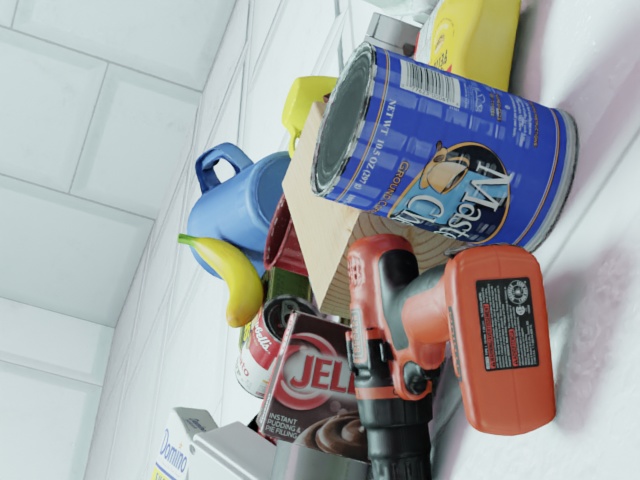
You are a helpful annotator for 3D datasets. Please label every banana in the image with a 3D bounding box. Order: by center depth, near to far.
[{"bbox_3d":[-0.100,0.045,1.190,0.198,0.069,0.037,-133,40,-54],"label":"banana"}]

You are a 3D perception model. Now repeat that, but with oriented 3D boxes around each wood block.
[{"bbox_3d":[0.037,-0.025,0.878,0.206,0.090,0.091,-109,37,-58],"label":"wood block"}]

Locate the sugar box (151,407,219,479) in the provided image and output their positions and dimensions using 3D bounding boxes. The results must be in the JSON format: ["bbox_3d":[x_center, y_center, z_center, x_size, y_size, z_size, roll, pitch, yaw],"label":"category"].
[{"bbox_3d":[-0.137,0.257,1.018,0.093,0.048,0.176,-145,67,-64],"label":"sugar box"}]

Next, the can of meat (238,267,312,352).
[{"bbox_3d":[-0.048,0.079,1.206,0.084,0.057,0.102,125,157,-44],"label":"can of meat"}]

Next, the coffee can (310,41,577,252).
[{"bbox_3d":[0.077,-0.056,0.684,0.103,0.140,0.103,-163,90,-77],"label":"coffee can"}]

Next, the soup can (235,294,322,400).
[{"bbox_3d":[-0.044,0.114,1.120,0.102,0.068,0.068,119,162,-44],"label":"soup can"}]

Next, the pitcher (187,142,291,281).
[{"bbox_3d":[-0.076,-0.037,1.283,0.243,0.149,0.145,153,132,-68],"label":"pitcher"}]

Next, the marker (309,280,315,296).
[{"bbox_3d":[-0.003,0.041,1.149,0.121,0.020,0.020,-113,42,-69],"label":"marker"}]

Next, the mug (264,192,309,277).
[{"bbox_3d":[-0.007,0.001,1.078,0.117,0.081,0.093,131,153,-60],"label":"mug"}]

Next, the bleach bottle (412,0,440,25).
[{"bbox_3d":[0.122,-0.321,1.002,0.103,0.068,0.251,161,122,-74],"label":"bleach bottle"}]

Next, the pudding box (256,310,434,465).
[{"bbox_3d":[0.020,0.108,0.770,0.039,0.113,0.090,-162,89,-81],"label":"pudding box"}]

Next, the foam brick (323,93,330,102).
[{"bbox_3d":[0.041,-0.126,1.068,0.078,0.051,0.053,-130,20,-74],"label":"foam brick"}]

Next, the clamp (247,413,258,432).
[{"bbox_3d":[-0.076,0.215,1.139,0.039,0.120,0.171,55,159,18],"label":"clamp"}]

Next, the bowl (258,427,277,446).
[{"bbox_3d":[-0.019,0.157,0.975,0.162,0.055,0.162,-166,90,-80],"label":"bowl"}]

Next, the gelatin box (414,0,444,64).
[{"bbox_3d":[0.111,-0.175,0.931,0.089,0.030,0.073,127,158,-55],"label":"gelatin box"}]

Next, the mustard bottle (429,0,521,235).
[{"bbox_3d":[0.105,-0.093,0.795,0.096,0.058,0.191,136,147,-64],"label":"mustard bottle"}]

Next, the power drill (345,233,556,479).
[{"bbox_3d":[0.071,0.080,0.664,0.188,0.057,0.184,162,102,-67],"label":"power drill"}]
